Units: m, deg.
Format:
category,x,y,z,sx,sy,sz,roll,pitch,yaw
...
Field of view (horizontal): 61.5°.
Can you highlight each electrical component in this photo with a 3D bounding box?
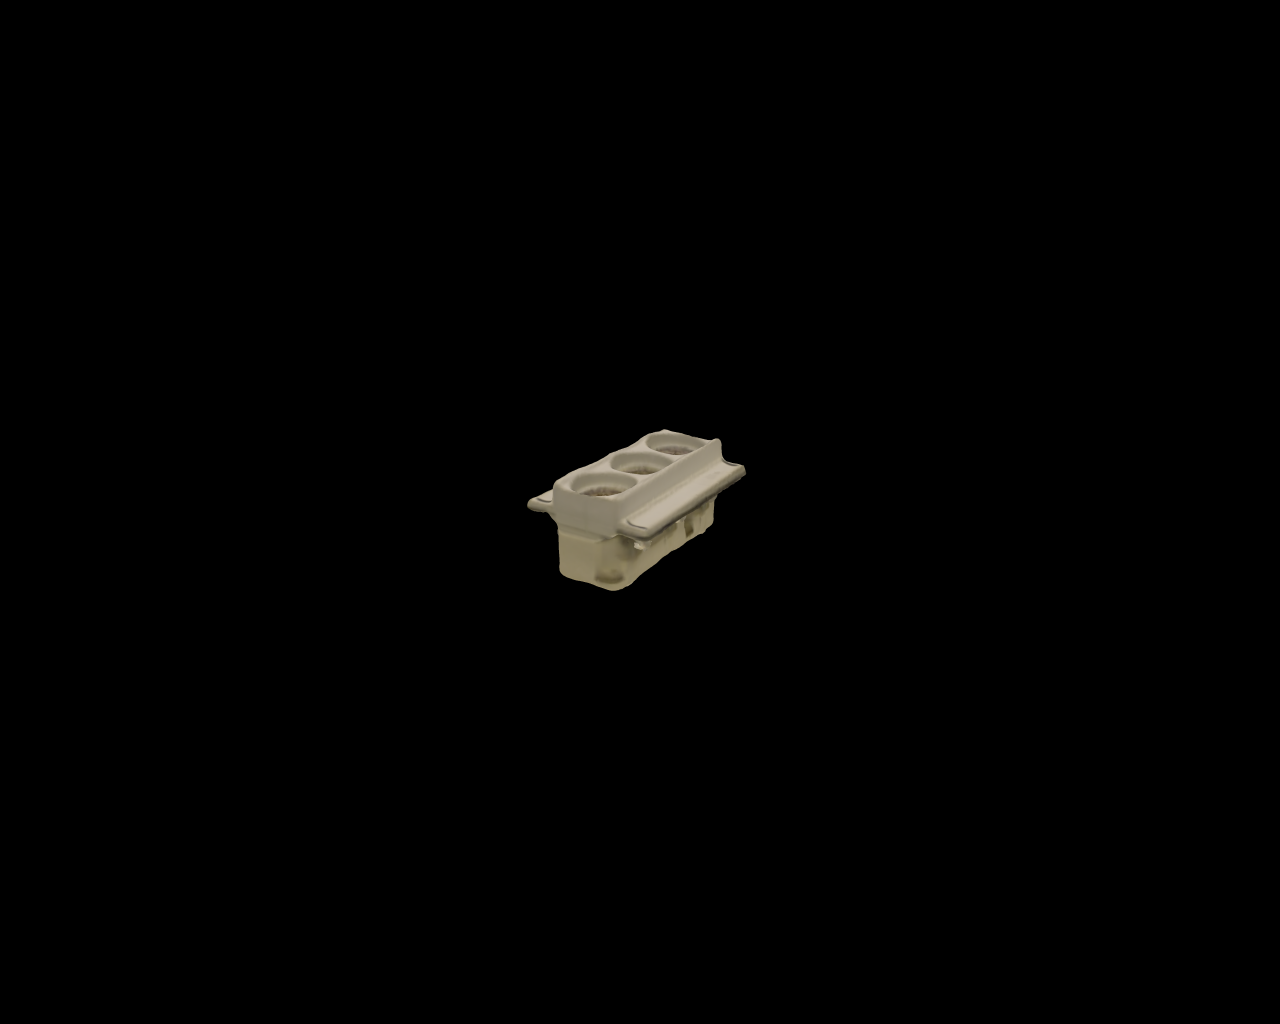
category,x,y,z,sx,sy,sz,roll,pitch,yaw
electrical component,0.001,-0.003,0.650,0.079,0.063,0.121,13,26,29
